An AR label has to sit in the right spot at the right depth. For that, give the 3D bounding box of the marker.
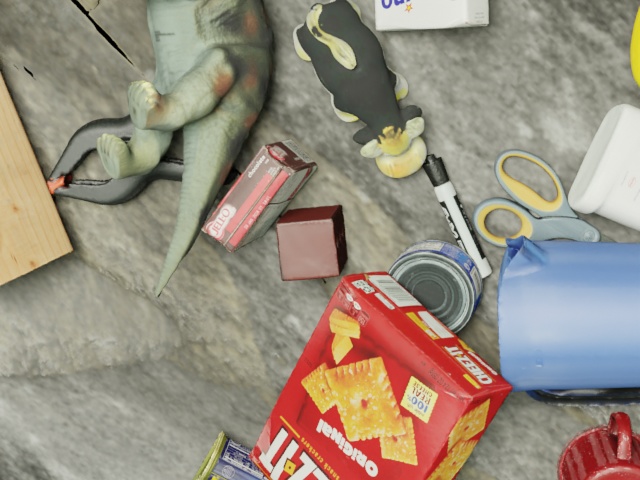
[{"bbox_3d":[0.123,-0.022,0.960,0.020,0.020,0.121,-23,99,10],"label":"marker"}]

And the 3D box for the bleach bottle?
[{"bbox_3d":[0.348,-0.023,0.912,0.251,0.068,0.102,24,94,-2],"label":"bleach bottle"}]

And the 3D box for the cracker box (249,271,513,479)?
[{"bbox_3d":[0.044,0.160,0.925,0.164,0.071,0.214,43,118,33],"label":"cracker box"}]

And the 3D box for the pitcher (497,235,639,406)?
[{"bbox_3d":[0.272,0.070,0.893,0.243,0.149,0.145,0,83,16],"label":"pitcher"}]

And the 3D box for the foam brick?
[{"bbox_3d":[-0.006,0.001,0.949,0.051,0.078,0.053,-4,102,8],"label":"foam brick"}]

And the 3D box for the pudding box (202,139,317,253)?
[{"bbox_3d":[-0.050,-0.040,0.926,0.039,0.113,0.090,40,103,5],"label":"pudding box"}]

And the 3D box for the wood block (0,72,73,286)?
[{"bbox_3d":[-0.314,-0.064,0.947,0.091,0.090,0.206,-13,102,40],"label":"wood block"}]

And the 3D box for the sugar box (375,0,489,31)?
[{"bbox_3d":[0.089,-0.263,0.881,0.094,0.048,0.176,5,102,38],"label":"sugar box"}]

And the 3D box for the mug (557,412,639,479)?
[{"bbox_3d":[0.267,0.214,0.964,0.093,0.081,0.117,7,102,5],"label":"mug"}]

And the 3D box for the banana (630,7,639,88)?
[{"bbox_3d":[0.299,-0.207,0.873,0.037,0.070,0.198,4,117,-25],"label":"banana"}]

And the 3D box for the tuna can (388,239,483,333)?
[{"bbox_3d":[0.101,0.045,0.960,0.086,0.033,0.086,6,110,18],"label":"tuna can"}]

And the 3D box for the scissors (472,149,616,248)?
[{"bbox_3d":[0.221,0.005,0.957,0.201,0.016,0.096,45,100,-4],"label":"scissors"}]

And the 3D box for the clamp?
[{"bbox_3d":[-0.170,-0.091,0.968,0.171,0.039,0.120,-14,94,2],"label":"clamp"}]

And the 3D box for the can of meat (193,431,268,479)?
[{"bbox_3d":[-0.081,0.245,1.014,0.084,0.057,0.102,28,117,-4],"label":"can of meat"}]
